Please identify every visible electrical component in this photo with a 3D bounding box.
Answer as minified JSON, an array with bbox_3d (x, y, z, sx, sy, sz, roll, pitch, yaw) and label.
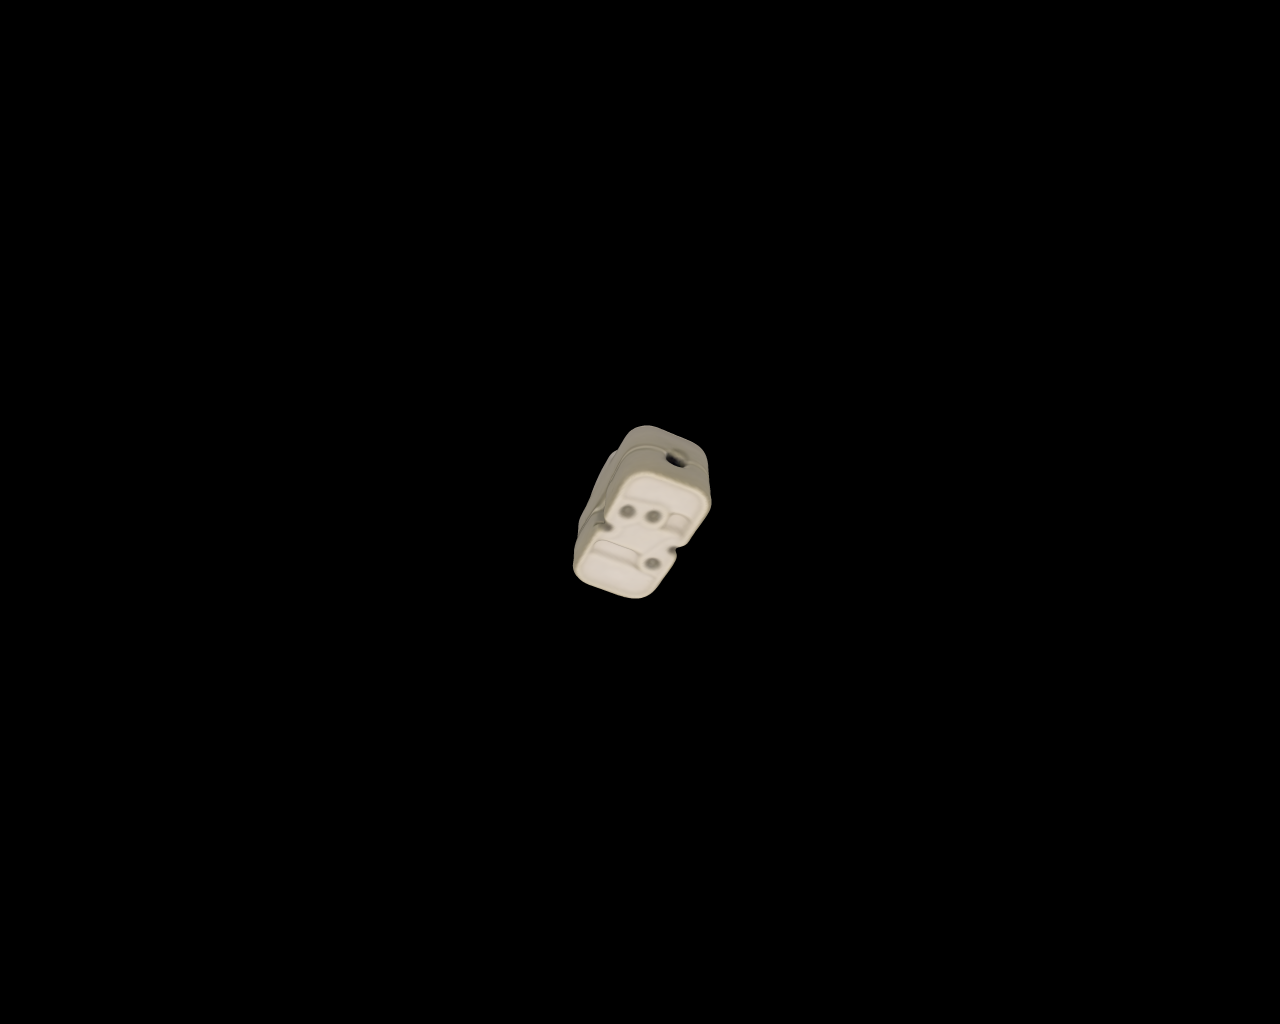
[{"bbox_3d":[0.001,-0.003,0.650,0.054,0.095,0.059,21,36,-16],"label":"electrical component"}]
